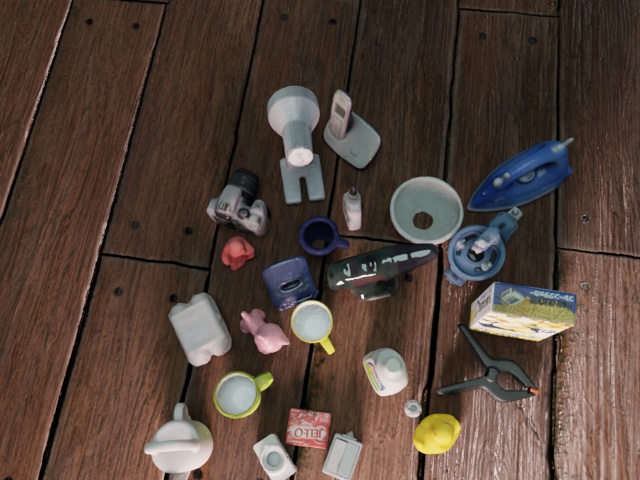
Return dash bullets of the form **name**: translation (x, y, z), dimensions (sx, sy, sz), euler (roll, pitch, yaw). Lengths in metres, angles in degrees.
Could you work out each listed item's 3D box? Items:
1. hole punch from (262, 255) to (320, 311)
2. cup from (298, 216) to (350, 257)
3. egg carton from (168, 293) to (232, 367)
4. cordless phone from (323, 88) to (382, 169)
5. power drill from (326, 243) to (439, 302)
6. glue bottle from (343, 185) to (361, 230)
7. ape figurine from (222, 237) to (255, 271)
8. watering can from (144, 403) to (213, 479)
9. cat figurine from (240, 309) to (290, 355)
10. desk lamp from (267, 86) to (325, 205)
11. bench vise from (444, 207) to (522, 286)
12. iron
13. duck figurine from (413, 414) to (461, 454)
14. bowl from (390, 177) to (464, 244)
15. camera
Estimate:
- **hole punch**: translation (-0.064, 0.097, 1.283), dimensions (0.108, 0.091, 0.101), euler (-21, 72, -4)
- **cup**: translation (0.012, 0.005, 1.308), dimensions (0.117, 0.095, 0.092), euler (17, 74, 8)
- **egg carton**: translation (-0.264, 0.197, 1.270), dimensions (0.107, 0.069, 0.150), euler (-29, 73, -7)
- **cordless phone**: translation (0.078, -0.264, 1.344), dimensions (0.147, 0.185, 0.094), euler (40, 78, 13)
- **power drill**: translation (0.128, 0.068, 1.224), dimensions (0.229, 0.208, 0.075), euler (-12, 72, -2)
- **glue bottle**: translation (0.074, -0.083, 1.293), dimensions (0.037, 0.173, 0.078), euler (-12, 72, -1)
- **ape figurine**: translation (-0.189, 0.023, 1.311), dimensions (0.077, 0.092, 0.076), euler (0, 72, 2)
- **watering can**: translation (-0.279, 0.417, 1.134), dimensions (0.101, 0.194, 0.172), euler (-24, 73, -5)
- **cat figurine**: translation (-0.123, 0.199, 1.238), dimensions (0.127, 0.118, 0.067), euler (42, 78, 14)
- **desk lamp**: translation (-0.048, -0.216, 1.319), dimensions (0.118, 0.213, 0.203), euler (-9, 72, -1)
- **bench vise**: translation (0.355, -0.009, 1.234), dimensions (0.121, 0.220, 0.207), euler (26, 75, 10)
- **iron**: translation (0.462, -0.151, 1.317), dimensions (0.258, 0.141, 0.118), euler (-29, 73, -7)
- **duck figurine**: translation (0.244, 0.399, 1.177), dimensions (0.104, 0.086, 0.077), euler (-25, 73, -6)
- **bowl**: translation (0.243, -0.058, 1.330), dimensions (0.167, 0.075, 0.167), euler (-1, 72, 2)
- **camera**: translation (-0.180, -0.096, 1.344), dimensions (0.143, 0.101, 0.137), euler (18, 74, 8)
